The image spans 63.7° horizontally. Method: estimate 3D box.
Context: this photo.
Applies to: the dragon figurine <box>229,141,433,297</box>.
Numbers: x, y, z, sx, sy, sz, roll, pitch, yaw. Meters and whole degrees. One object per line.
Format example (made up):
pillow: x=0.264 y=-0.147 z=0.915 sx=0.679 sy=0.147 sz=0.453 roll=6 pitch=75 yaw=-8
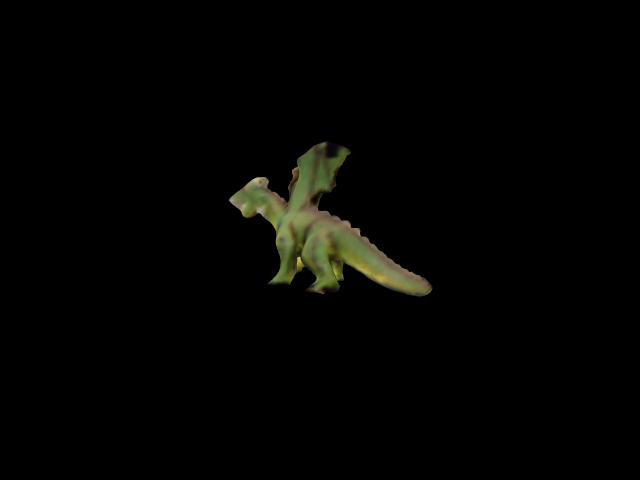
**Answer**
dragon figurine: x=0.003 y=-0.043 z=0.850 sx=0.410 sy=0.243 sz=0.122 roll=2 pitch=1 yaw=37
